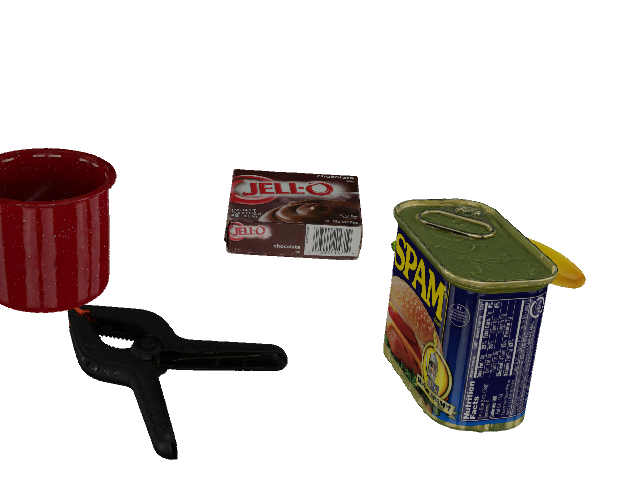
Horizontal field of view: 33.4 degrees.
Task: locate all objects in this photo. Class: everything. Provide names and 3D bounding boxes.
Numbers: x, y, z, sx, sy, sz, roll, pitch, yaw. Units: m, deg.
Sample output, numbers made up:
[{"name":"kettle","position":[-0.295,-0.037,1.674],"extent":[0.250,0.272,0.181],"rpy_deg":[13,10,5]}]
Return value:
[{"name":"mug","position":[-0.189,-0.004,0.688],"extent":[0.117,0.081,0.093],"rpy_deg":[-13,31,-31]},{"name":"pudding box","position":[-0.022,-0.023,0.907],"extent":[0.113,0.039,0.090],"rpy_deg":[5,32,-4]},{"name":"clamp","position":[-0.146,0.106,0.981],"extent":[0.210,0.036,0.164],"rpy_deg":[28,40,33]},{"name":"can of meat","position":[0.070,0.036,0.539],"extent":[0.057,0.084,0.102],"rpy_deg":[-2,24,-16]},{"name":"banana","position":[0.176,0.015,1.103],"extent":[0.198,0.037,0.069],"rpy_deg":[9,35,18]}]
